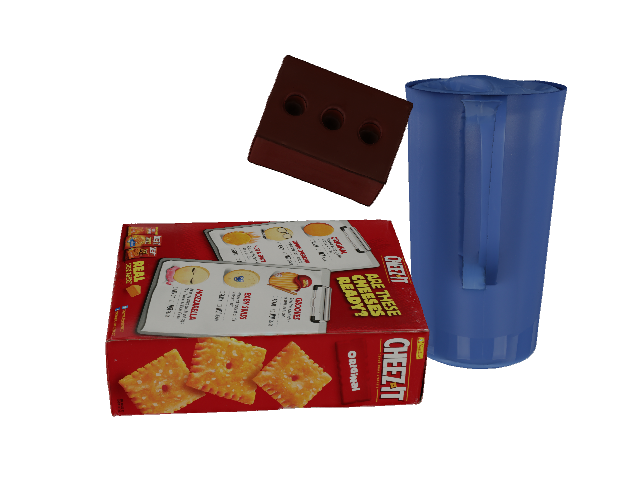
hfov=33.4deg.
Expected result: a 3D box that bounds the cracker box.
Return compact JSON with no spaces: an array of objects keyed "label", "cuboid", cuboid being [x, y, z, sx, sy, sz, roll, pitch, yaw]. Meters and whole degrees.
[{"label":"cracker box","cuboid":[-0.042,0.052,0.777,0.213,0.072,0.164,-1,29,-6]}]

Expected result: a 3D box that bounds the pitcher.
[{"label":"pitcher","cuboid":[0.134,-0.016,0.906,0.149,0.243,0.145,-10,17,-35]}]

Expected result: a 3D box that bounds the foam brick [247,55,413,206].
[{"label":"foam brick","cuboid":[0.005,-0.061,0.603,0.078,0.053,0.051,20,-14,-1]}]
